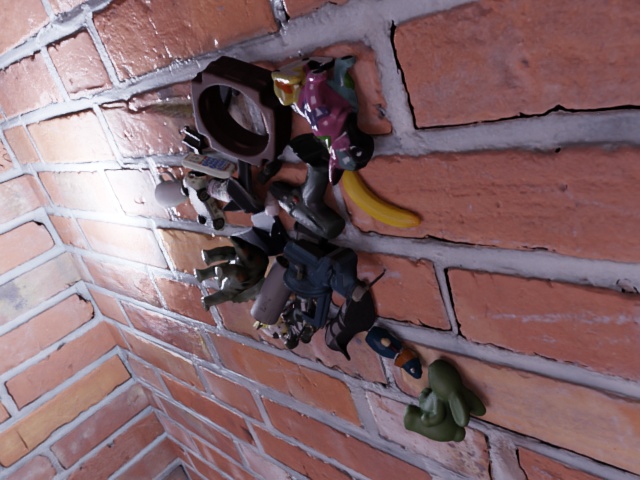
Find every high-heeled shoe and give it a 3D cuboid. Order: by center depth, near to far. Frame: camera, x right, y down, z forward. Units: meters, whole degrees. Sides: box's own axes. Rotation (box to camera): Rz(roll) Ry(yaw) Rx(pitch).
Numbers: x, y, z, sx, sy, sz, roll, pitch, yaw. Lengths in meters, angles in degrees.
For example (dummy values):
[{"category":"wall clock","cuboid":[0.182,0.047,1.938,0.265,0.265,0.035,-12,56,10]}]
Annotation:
[{"category":"high-heeled shoe","cuboid":[0.064,0.178,1.313,0.145,0.086,0.248,-123,40,-56]}]

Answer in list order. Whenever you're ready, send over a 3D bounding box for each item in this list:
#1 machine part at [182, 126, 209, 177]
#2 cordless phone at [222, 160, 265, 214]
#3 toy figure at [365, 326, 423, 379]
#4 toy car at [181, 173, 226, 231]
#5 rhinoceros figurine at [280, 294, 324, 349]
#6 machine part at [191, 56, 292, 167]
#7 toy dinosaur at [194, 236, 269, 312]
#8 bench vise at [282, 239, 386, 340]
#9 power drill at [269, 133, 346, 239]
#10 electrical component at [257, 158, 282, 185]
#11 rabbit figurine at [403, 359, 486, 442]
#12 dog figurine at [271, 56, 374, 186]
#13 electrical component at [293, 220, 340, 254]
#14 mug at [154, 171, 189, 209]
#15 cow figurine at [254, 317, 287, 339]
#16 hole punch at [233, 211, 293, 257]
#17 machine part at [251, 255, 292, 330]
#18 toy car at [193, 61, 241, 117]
[{"category":"machine part","cuboid":[-0.329,-0.230,1.431,0.084,0.039,0.138,27,135,26]},{"category":"cordless phone","cuboid":[-0.180,-0.155,1.292,0.089,0.146,0.184,1,93,3]},{"category":"toy figure","cuboid":[0.175,0.258,1.235,0.155,0.064,0.057,35,103,18]},{"category":"toy car","cuboid":[-0.319,-0.099,1.491,0.074,0.056,0.201,20,147,30]},{"category":"rhinoceros figurine","cuboid":[-0.046,0.193,1.365,0.112,0.073,0.190,21,109,20]},{"category":"machine part","cuboid":[-0.161,-0.268,1.126,0.201,0.087,0.201,22,140,14]},{"category":"toy dinosaur","cuboid":[-0.195,0.070,1.333,0.405,0.192,0.131,-39,72,56]},{"category":"bench vise","cuboid":[0.006,0.110,1.191,0.224,0.129,0.240,24,125,20]},{"category":"power drill","cuboid":[-0.034,-0.120,1.146,0.232,0.086,0.207,44,140,29]},{"category":"electrical component","cuboid":[-0.112,-0.156,1.213,0.021,0.063,0.094,45,159,2]},{"category":"rabbit figurine","cuboid":[0.265,0.347,1.159,0.159,0.121,0.170,24,121,44]},{"category":"dog figurine","cuboid":[0.012,-0.215,0.989,0.192,0.108,0.219,15,129,42]},{"category":"electrical component","cuboid":[-0.003,-0.004,1.227,0.119,0.048,0.074,17,134,18]},{"category":"mug","cuboid":[-0.427,-0.152,1.579,0.107,0.081,0.109,-5,109,38]},{"category":"cow figurine","cuboid":[-0.124,0.248,1.535,0.098,0.068,0.167,40,163,-9]},{"category":"hole punch","cuboid":[-0.147,-0.005,1.366,0.142,0.092,0.115,-15,110,49]},{"category":"machine part","cuboid":[-0.112,0.129,1.373,0.079,0.079,0.243,36,109,24]},{"category":"toy car","cuboid":[-0.230,-0.324,1.227,0.089,0.053,0.202,36,142,0]}]
